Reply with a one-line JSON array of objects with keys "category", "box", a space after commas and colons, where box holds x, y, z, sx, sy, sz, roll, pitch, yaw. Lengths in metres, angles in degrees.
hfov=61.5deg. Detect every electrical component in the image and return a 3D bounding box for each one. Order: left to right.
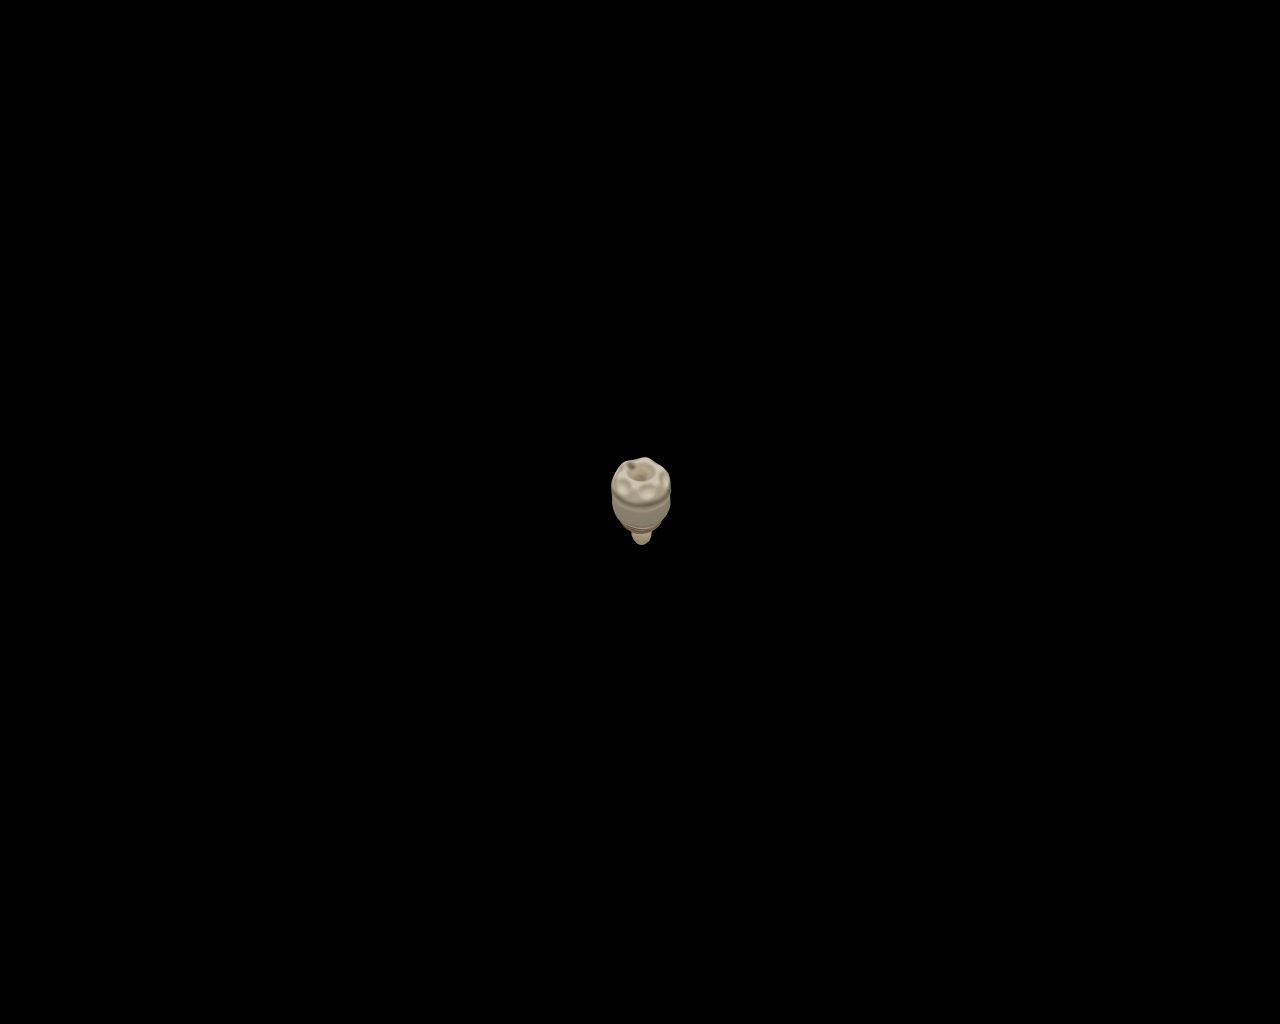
[{"category": "electrical component", "box": [0.001, -0.003, 0.650, 0.035, 0.035, 0.061, 0, -45, 0]}]
